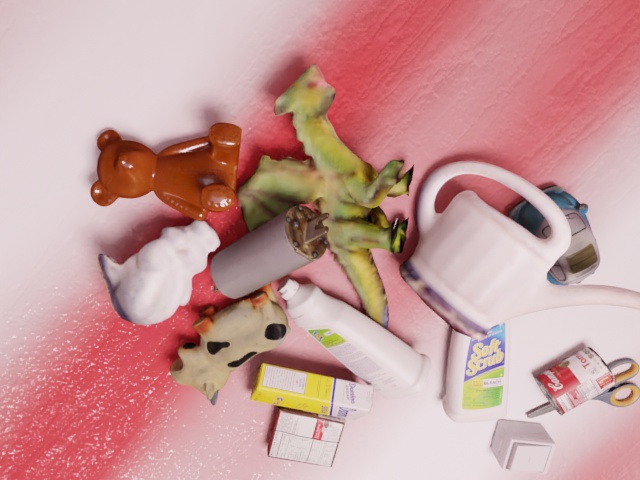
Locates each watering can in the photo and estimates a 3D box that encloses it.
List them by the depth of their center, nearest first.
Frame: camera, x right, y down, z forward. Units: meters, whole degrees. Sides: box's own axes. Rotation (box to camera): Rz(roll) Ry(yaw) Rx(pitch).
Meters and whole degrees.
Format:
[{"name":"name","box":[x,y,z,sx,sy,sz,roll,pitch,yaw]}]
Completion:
[{"name":"watering can","box":[0.255,0.045,0.698,0.352,0.104,0.222,44,108,23]}]

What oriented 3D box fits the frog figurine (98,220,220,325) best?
[{"name":"frog figurine","box":[-0.212,0.046,0.723,0.160,0.125,0.134,-18,140,-8]}]

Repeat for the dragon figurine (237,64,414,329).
[{"name":"dragon figurine","box":[0.002,-0.037,0.735,0.243,0.124,0.402,11,119,12]}]
